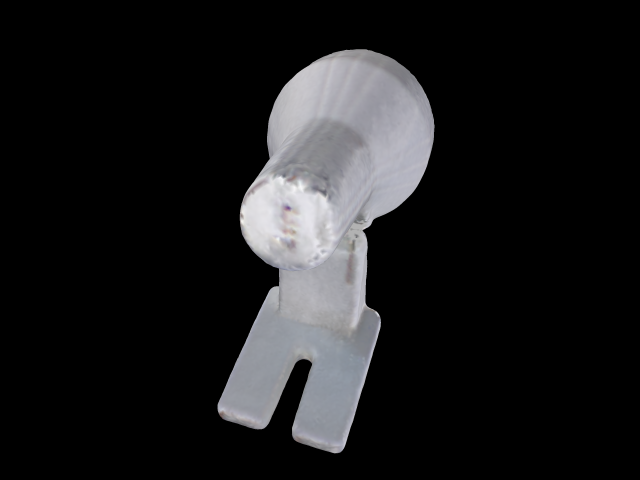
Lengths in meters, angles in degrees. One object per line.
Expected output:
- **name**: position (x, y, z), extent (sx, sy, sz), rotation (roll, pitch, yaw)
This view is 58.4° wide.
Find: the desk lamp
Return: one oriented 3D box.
- **desk lamp**: position (0.004, 0.001, 0.400), extent (0.117, 0.214, 0.203), rotation (11, 47, 11)
